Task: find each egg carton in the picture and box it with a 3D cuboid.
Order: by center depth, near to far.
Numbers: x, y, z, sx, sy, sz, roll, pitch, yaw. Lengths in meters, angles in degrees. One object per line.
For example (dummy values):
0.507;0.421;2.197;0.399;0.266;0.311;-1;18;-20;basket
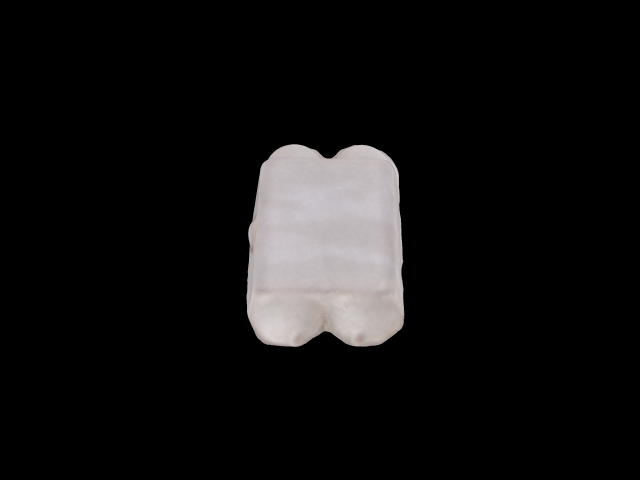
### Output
0.004;0.001;0.400;0.107;0.069;0.150;0;66;0;egg carton
